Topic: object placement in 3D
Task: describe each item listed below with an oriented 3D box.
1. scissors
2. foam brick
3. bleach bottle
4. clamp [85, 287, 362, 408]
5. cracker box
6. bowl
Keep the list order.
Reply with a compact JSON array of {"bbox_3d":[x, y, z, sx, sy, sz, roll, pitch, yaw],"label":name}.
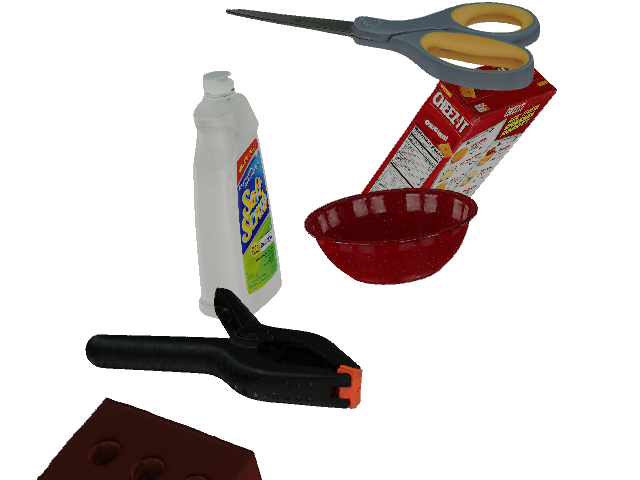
[{"bbox_3d":[0.048,-0.136,0.666,0.202,0.016,0.096,23,46,29],"label":"scissors"},{"bbox_3d":[-0.069,0.112,0.448,0.078,0.051,0.053,15,42,22],"label":"foam brick"},{"bbox_3d":[-0.096,-0.049,1.115,0.068,0.251,0.102,7,27,27],"label":"bleach bottle"},{"bbox_3d":[-0.054,0.084,0.839,0.210,0.036,0.164,11,20,26],"label":"clamp"},{"bbox_3d":[0.150,-0.105,1.225,0.163,0.072,0.214,-24,-24,-44],"label":"cracker box"},{"bbox_3d":[0.068,-0.001,0.996,0.162,0.055,0.162,-7,18,2],"label":"bowl"}]
